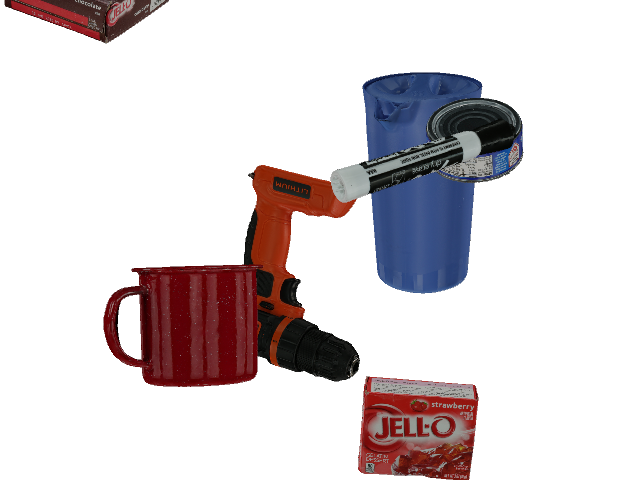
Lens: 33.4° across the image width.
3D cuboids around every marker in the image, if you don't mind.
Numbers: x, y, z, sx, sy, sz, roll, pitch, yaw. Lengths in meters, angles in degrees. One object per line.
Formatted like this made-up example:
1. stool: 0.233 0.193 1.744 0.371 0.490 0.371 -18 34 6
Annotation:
1. marker: 0.062 -0.048 0.617 0.121 0.020 0.020 -19 8 -23

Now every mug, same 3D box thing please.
1. mug: -0.095 0.059 0.746 0.117 0.081 0.093 0 -2 -36

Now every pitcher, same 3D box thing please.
1. pitcher: 0.124 -0.071 1.240 0.149 0.243 0.145 -5 22 -8

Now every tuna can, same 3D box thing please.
1. tuna can: 0.136 -0.090 0.946 0.086 0.034 0.086 -6 41 5

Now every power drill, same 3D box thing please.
1. power drill: -0.025 0.030 1.042 0.185 0.187 0.057 17 1 26

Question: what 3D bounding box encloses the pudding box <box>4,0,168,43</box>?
1. pudding box: -0.173 -0.199 0.818 0.090 0.039 0.113 22 35 11

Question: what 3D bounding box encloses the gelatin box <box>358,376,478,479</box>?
1. gelatin box: 0.076 0.148 0.839 0.089 0.073 0.030 4 20 3
